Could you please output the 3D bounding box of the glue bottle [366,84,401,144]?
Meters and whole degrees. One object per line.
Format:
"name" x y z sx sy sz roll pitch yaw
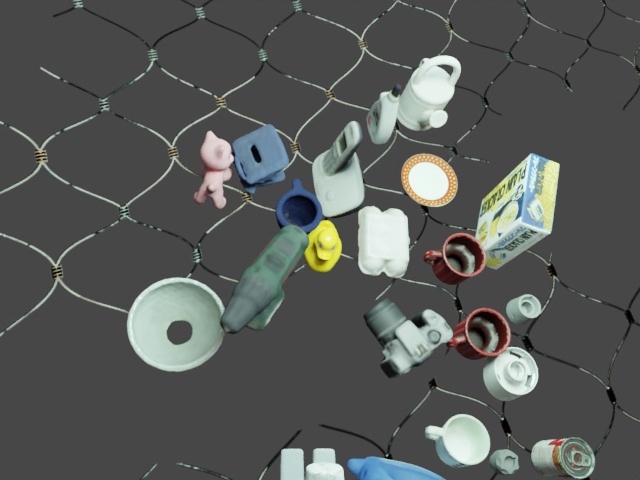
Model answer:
"glue bottle" 0.141 -0.278 1.221 0.037 0.173 0.078 -10 71 -15

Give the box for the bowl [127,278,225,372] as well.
"bowl" -0.252 0.156 1.017 0.167 0.074 0.167 4 68 -10

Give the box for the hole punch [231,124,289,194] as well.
"hole punch" -0.123 -0.165 1.164 0.101 0.091 0.108 -19 74 -18

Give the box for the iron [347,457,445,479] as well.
"iron" 0.173 0.437 0.960 0.258 0.141 0.118 12 67 -7

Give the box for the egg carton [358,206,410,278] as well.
"egg carton" 0.127 0.004 1.162 0.107 0.069 0.150 5 68 -10

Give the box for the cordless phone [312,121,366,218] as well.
"cordless phone" 0.049 -0.138 1.138 0.094 0.185 0.147 -8 70 -15

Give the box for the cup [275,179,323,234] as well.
"cup" -0.049 -0.053 1.133 0.092 0.095 0.118 -2 69 -13

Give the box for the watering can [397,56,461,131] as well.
"watering can" 0.244 -0.325 1.250 0.101 0.194 0.173 -21 74 -19

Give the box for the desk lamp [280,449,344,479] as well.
"desk lamp" -0.007 0.427 0.885 0.118 0.213 0.203 3 68 -11

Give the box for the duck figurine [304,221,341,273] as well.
"duck figurine" 0.010 0.004 1.128 0.077 0.086 0.104 11 67 -7

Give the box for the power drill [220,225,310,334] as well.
"power drill" -0.102 0.087 1.003 0.075 0.208 0.230 32 66 2

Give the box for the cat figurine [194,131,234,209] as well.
"cat figurine" -0.206 -0.142 1.122 0.067 0.117 0.128 9 67 -8

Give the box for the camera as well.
"camera" 0.160 0.169 1.086 0.143 0.100 0.136 -33 78 -22
